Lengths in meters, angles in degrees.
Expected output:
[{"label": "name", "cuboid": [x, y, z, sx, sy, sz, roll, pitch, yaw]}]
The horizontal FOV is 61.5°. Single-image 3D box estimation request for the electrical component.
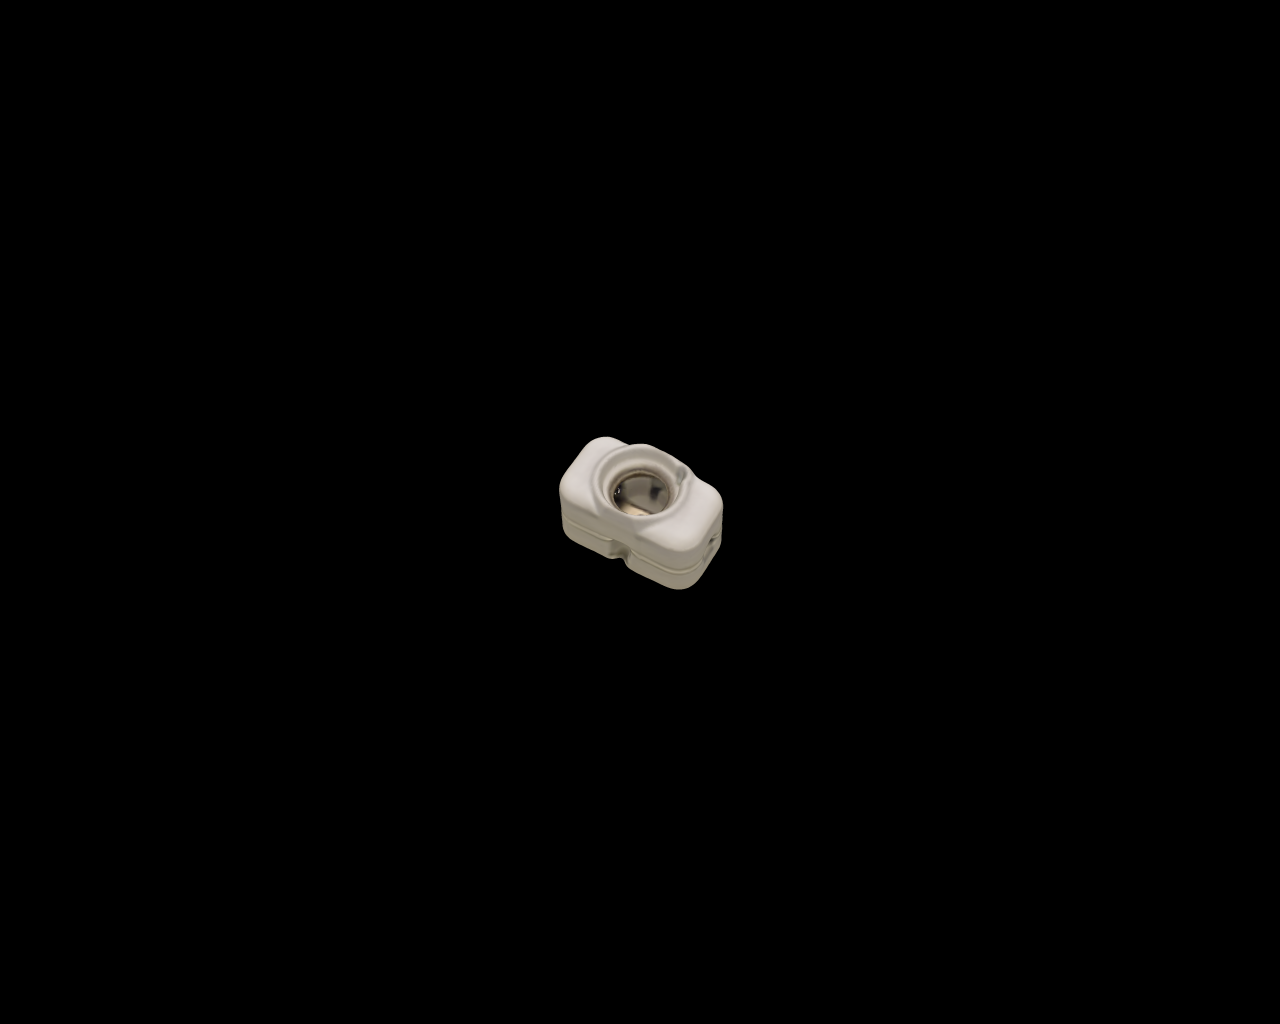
[{"label": "electrical component", "cuboid": [0.001, -0.003, 0.650, 0.095, 0.054, 0.059, 26, -30, 17]}]
